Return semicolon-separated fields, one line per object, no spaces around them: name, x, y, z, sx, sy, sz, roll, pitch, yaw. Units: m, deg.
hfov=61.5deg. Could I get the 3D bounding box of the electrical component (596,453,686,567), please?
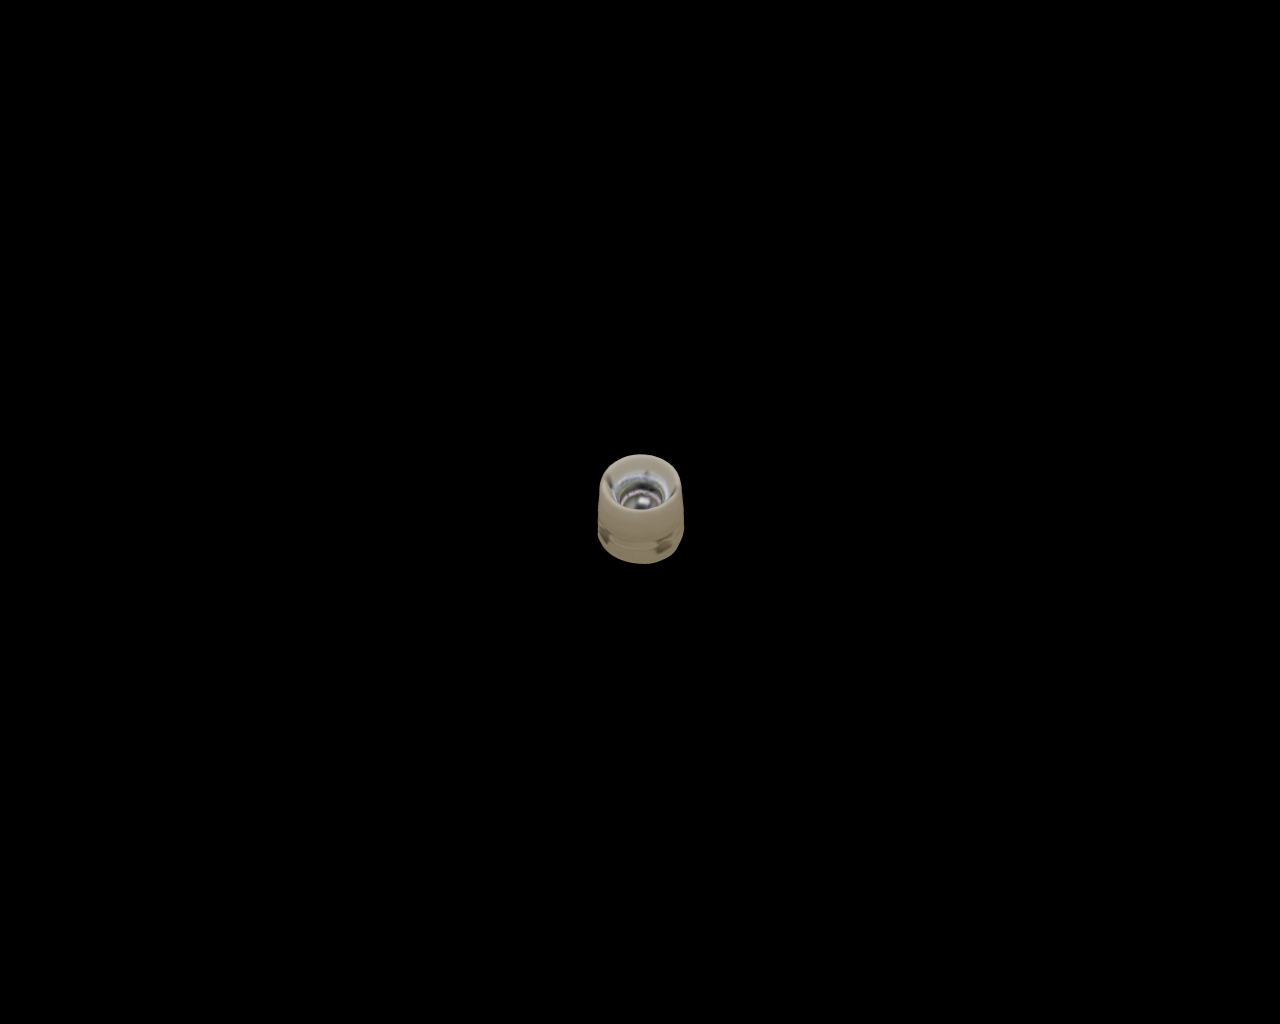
electrical component;0.001;-0.003;0.650;0.055;0.055;0.047;0;-41;0
